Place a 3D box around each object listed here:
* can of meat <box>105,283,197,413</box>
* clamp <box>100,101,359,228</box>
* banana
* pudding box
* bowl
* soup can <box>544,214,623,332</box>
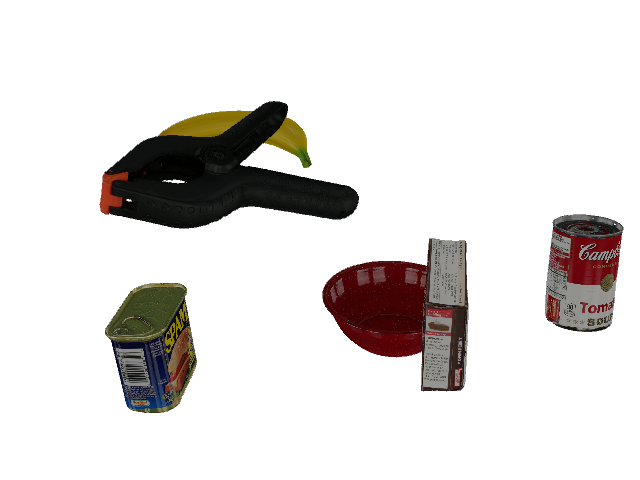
[{"bbox_3d":[-0.154,0.100,0.998,0.057,0.084,0.102,-2,25,11],"label":"can of meat"},{"bbox_3d":[-0.070,-0.053,0.731,0.171,0.039,0.120,-4,38,-24],"label":"clamp"},{"bbox_3d":[-0.098,-0.131,1.295,0.198,0.037,0.069,8,40,15],"label":"banana"},{"bbox_3d":[0.107,0.063,0.925,0.039,0.090,0.113,1,29,5],"label":"pudding box"},{"bbox_3d":[0.082,0.083,1.199,0.162,0.055,0.162,0,28,0],"label":"bowl"},{"bbox_3d":[0.262,0.032,1.066,0.068,0.102,0.068,1,18,-1],"label":"soup can"}]
